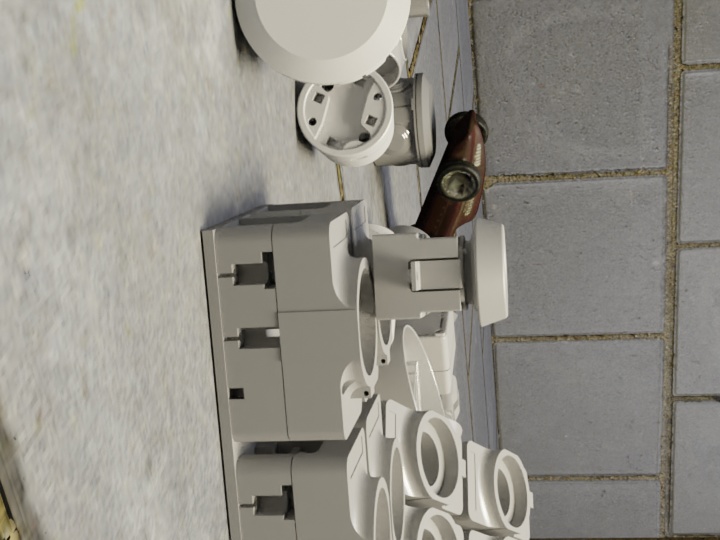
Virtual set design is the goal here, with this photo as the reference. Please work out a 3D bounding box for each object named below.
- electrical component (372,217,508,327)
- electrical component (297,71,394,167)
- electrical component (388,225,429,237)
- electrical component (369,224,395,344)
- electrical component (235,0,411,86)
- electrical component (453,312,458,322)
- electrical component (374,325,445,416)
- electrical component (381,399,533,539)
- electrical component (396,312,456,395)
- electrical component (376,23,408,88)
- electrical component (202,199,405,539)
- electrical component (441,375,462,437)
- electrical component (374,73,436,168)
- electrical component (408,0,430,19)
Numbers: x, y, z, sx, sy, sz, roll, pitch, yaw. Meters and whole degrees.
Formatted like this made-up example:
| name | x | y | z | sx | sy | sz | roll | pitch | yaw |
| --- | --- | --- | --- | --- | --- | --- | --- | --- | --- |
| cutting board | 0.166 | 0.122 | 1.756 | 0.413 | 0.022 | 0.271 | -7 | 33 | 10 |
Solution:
| name | x | y | z | sx | sy | sz | roll | pitch | yaw |
| --- | --- | --- | --- | --- | --- | --- | --- | --- | --- |
| electrical component | 0.037 | 0.002 | 0.476 | 0.066 | 0.055 | 0.048 | -6 | 93 | -81 |
| electrical component | -0.006 | -0.089 | 0.635 | 0.047 | 0.055 | 0.055 | 43 | 45 | -82 |
| electrical component | 0.031 | -0.001 | 0.841 | 0.047 | 0.055 | 0.055 | -64 | 150 | -64 |
| electrical component | 0.000 | 0.000 | 0.678 | 0.079 | 0.043 | 0.077 | 78 | 14 | -46 |
| electrical component | -0.016 | -0.126 | 0.508 | 0.051 | 0.080 | 0.080 | -51 | 137 | -85 |
| electrical component | 0.068 | 0.052 | 1.023 | 0.079 | 0.044 | 0.077 | -61 | 167 | -4 |
| electrical component | 0.028 | 0.088 | 0.756 | 0.099 | 0.064 | 0.099 | -3 | 90 | -81 |
| electrical component | 0.045 | 0.154 | 0.647 | 0.186 | 0.060 | 0.105 | 33 | 51 | -50 |
| electrical component | 0.045 | 0.061 | 0.879 | 0.096 | 0.062 | 0.061 | -71 | 156 | -67 |
| electrical component | 0.008 | -0.184 | 0.776 | 0.079 | 0.044 | 0.077 | 75 | 16 | -52 |
| electrical component | -0.019 | 0.066 | 0.489 | 0.105 | 0.060 | 0.186 | -47 | 134 | -77 |
| electrical component | 0.066 | 0.134 | 1.003 | 0.078 | 0.058 | 0.057 | 75 | 12 | -52 |
| electrical component | 0.037 | -0.126 | 0.919 | 0.080 | 0.051 | 0.080 | -3 | 90 | -81 |
| electrical component | 0.024 | -0.239 | 0.852 | 0.058 | 0.057 | 0.078 | -38 | 125 | -79 |
